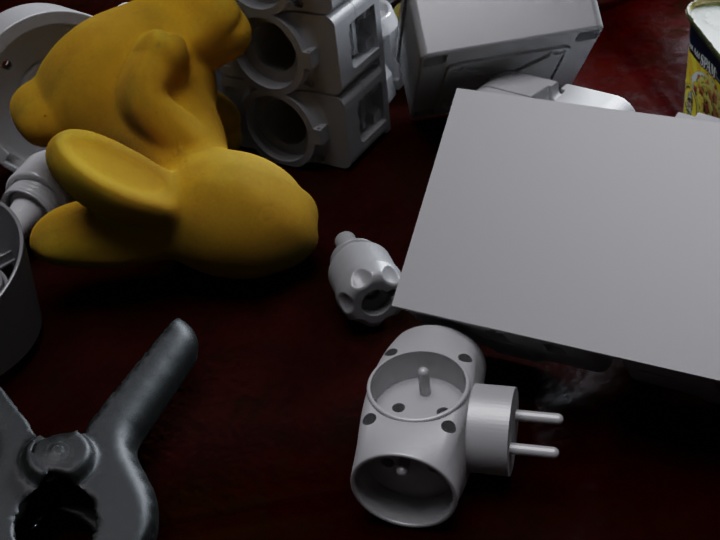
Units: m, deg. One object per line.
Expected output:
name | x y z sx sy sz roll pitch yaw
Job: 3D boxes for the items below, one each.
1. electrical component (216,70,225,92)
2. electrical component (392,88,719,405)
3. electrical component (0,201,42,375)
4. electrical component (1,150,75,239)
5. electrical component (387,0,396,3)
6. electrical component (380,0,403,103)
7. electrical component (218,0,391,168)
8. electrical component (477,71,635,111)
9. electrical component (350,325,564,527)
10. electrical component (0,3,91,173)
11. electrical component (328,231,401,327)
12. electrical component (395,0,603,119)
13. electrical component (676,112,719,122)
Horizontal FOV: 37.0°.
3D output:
electrical component | -0.129 -0.130 0.724 0.047 0.065 0.076 13 71 26
electrical component | 0.122 -0.007 0.470 0.186 0.060 0.105 12 78 24
electrical component | -0.211 0.015 0.539 0.099 0.064 0.099 -5 37 4
electrical component | -0.187 -0.039 0.625 0.043 0.043 0.062 7 40 19
electrical component | -0.016 -0.220 0.742 0.047 0.066 0.076 -21 75 24
electrical component | -0.002 -0.147 0.723 0.058 0.057 0.078 10 40 22
electrical component | -0.040 -0.143 0.645 0.089 0.150 0.061 15 42 27
electrical component | 0.099 -0.069 0.604 0.095 0.053 0.059 21 46 33
electrical component | 0.043 0.064 0.445 0.079 0.044 0.077 4 38 15
electrical component | -0.197 -0.115 0.678 0.108 0.108 0.060 -25 34 -21
electrical component | 0.000 0.000 0.547 0.035 0.035 0.061 -14 35 -9
electrical component | 0.080 -0.141 0.655 0.109 0.108 0.056 -10 79 -3
electrical component | 0.175 -0.036 0.536 0.042 0.081 0.063 26 71 36
